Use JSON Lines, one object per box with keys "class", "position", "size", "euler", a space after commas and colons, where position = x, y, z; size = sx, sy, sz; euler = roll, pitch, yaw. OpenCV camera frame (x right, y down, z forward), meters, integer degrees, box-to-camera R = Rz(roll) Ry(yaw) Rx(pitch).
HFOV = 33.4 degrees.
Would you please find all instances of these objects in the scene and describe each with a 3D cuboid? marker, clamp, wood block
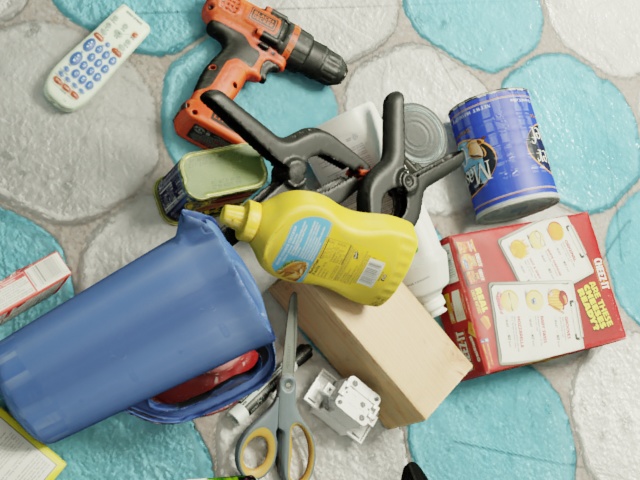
{"class": "marker", "position": [-0.050, 0.151, 1.130], "size": [0.121, 0.020, 0.020], "euler": [-42, 94, -30]}
{"class": "clamp", "position": [0.081, -0.072, 1.142], "size": [0.120, 0.039, 0.171], "euler": [44, 61, -17]}
{"class": "wood block", "position": [0.053, 0.095, 1.157], "size": [0.206, 0.090, 0.090], "euler": [49, 60, -4]}
{"class": "clamp", "position": [-0.038, -0.059, 1.099], "size": [0.209, 0.036, 0.164], "euler": [6, 92, -35]}

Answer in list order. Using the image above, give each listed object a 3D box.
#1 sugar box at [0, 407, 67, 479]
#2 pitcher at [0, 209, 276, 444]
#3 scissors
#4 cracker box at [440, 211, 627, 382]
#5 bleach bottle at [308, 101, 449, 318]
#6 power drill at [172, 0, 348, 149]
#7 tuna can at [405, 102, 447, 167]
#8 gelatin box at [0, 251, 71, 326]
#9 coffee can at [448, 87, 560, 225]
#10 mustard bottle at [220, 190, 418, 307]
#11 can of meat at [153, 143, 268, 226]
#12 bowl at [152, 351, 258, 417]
{"class": "sugar box", "position": [-0.330, 0.185, 0.972], "size": [0.176, 0.048, 0.093], "euler": [42, 61, -4]}
{"class": "pitcher", "position": [-0.167, 0.097, 0.990], "size": [0.243, 0.145, 0.149], "euler": [-28, 67, -1]}
{"class": "scissors", "position": [-0.051, 0.161, 1.101], "size": [0.096, 0.016, 0.202], "euler": [-10, 93, -24]}
{"class": "cracker box", "position": [0.242, 0.065, 1.268], "size": [0.213, 0.072, 0.164], "euler": [-9, 79, -29]}
{"class": "bleach bottle", "position": [0.070, -0.024, 1.209], "size": [0.068, 0.103, 0.251], "euler": [-32, 97, -58]}
{"class": "power drill", "position": [-0.071, -0.174, 1.204], "size": [0.184, 0.057, 0.187], "euler": [26, 62, -12]}
{"class": "tuna can", "position": [0.110, -0.122, 1.285], "size": [0.086, 0.034, 0.086], "euler": [8, 71, -23]}
{"class": "gelatin box", "position": [-0.288, 0.051, 1.018], "size": [0.089, 0.073, 0.030], "euler": [-32, 88, -29]}
{"class": "coffee can", "position": [0.222, -0.100, 1.292], "size": [0.102, 0.103, 0.140], "euler": [-7, 77, -27]}
{"class": "mustard bottle", "position": [-0.007, 0.001, 1.054], "size": [0.191, 0.096, 0.058], "euler": [17, 34, -18]}
{"class": "can of meat", "position": [-0.115, -0.061, 1.130], "size": [0.101, 0.084, 0.057], "euler": [-14, 80, -29]}
{"class": "bowl", "position": [-0.123, 0.097, 1.092], "size": [0.161, 0.055, 0.162], "euler": [8, 71, -23]}
